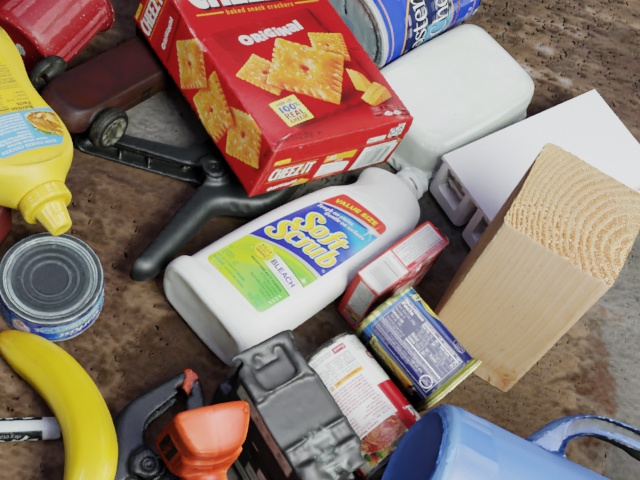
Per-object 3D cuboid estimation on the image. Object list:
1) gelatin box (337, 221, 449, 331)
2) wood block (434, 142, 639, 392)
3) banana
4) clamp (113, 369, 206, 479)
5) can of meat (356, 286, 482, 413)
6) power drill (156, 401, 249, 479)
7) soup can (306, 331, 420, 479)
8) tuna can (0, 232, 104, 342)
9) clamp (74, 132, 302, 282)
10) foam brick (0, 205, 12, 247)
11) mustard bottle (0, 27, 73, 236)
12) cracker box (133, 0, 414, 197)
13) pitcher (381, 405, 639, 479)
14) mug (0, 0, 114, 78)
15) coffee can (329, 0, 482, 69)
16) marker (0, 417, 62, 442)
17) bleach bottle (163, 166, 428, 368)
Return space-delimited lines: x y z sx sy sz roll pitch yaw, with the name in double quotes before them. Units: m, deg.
"gelatin box" 0.062 0.031 0.906 0.089 0.073 0.030 -34 75 -28
"wood block" 0.165 0.028 0.853 0.091 0.206 0.090 31 59 5
"banana" -0.190 0.131 0.783 0.069 0.037 0.198 -9 44 -20
"clamp" -0.123 0.182 0.799 0.120 0.039 0.171 34 66 -1
"can of meat" 0.075 0.087 0.853 0.057 0.102 0.084 -39 82 -9
"power drill" -0.058 0.206 0.700 0.057 0.185 0.187 -7 73 -20
"soup can" 0.031 0.132 0.844 0.068 0.069 0.102 -31 71 -26
"tuna can" -0.217 0.037 0.861 0.086 0.034 0.086 5 60 -10
"clamp" -0.104 -0.059 0.940 0.209 0.036 0.165 -21 61 -26
"foam brick" -0.297 -0.016 0.862 0.078 0.053 0.051 23 58 -1
"mustard bottle" -0.252 -0.084 0.847 0.096 0.058 0.192 -21 71 -44
"cracker box" -0.040 -0.153 0.945 0.163 0.072 0.214 -17 65 -38
"pitcher" 0.170 0.208 0.767 0.242 0.145 0.149 30 30 -10
"mug" -0.255 -0.201 0.963 0.117 0.093 0.081 17 59 34
"coffee can" 0.075 -0.235 1.042 0.140 0.103 0.103 -34 73 -27
"marker" -0.229 0.143 0.806 0.121 0.020 0.020 0 61 -13
"bleach bottle" -0.006 0.001 0.915 0.250 0.068 0.102 -35 74 -30
